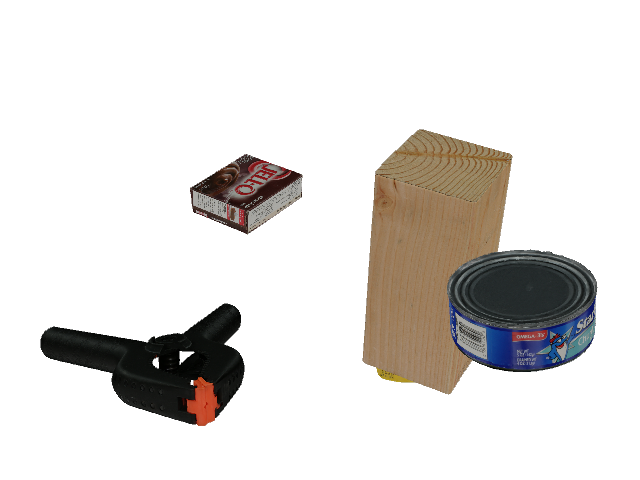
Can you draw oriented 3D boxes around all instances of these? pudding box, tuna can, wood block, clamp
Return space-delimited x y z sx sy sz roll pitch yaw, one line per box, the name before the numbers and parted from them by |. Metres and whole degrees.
pudding box | -0.089 -0.058 1.303 0.090 0.039 0.113 21 40 29
tuna can | 0.118 0.040 0.625 0.086 0.034 0.086 -6 28 3
wood block | 0.100 0.020 0.941 0.091 0.206 0.090 19 38 23
clamp | -0.105 0.088 0.801 0.164 0.036 0.210 -10 14 -27

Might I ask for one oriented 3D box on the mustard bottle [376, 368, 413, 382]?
mustard bottle | 0.112 0.075 1.275 0.096 0.192 0.058 -1 23 5
